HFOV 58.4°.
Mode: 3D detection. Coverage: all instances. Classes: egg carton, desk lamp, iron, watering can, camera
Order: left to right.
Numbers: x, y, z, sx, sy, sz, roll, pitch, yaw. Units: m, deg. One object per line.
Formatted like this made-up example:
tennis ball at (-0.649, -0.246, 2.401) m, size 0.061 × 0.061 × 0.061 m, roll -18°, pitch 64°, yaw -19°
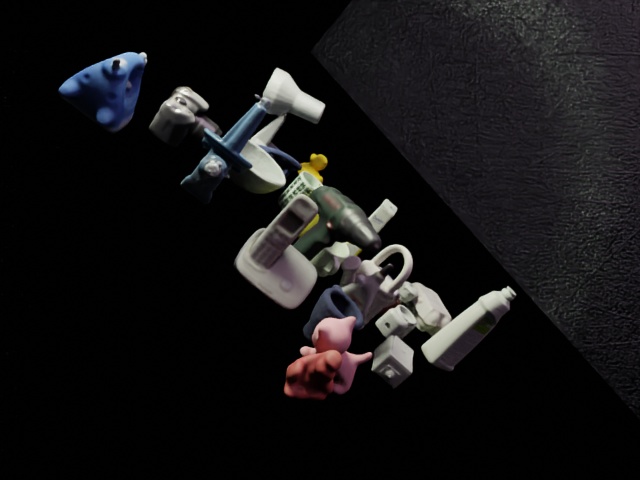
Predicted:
iron at (-0.382, -0.305, 1.091) m, size 0.119 × 0.141 × 0.258 m, roll 38°, pitch 20°, yaw -15°
camera at (-0.280, -0.257, 1.251) m, size 0.137 × 0.100 × 0.143 m, roll 37°, pitch 21°, yaw -18°
desk lamp at (-0.101, -0.335, 1.588) m, size 0.203 × 0.213 × 0.118 m, roll 40°, pitch 20°, yaw -10°
watering can at (0.109, 0.088, 1.175) m, size 0.173 × 0.194 × 0.100 m, roll 11°, pitch 37°, yaw -56°
egg carton at (0.277, 0.180, 1.500) m, size 0.108 × 0.069 × 0.150 m, roll 28°, pitch 25°, yaw -38°

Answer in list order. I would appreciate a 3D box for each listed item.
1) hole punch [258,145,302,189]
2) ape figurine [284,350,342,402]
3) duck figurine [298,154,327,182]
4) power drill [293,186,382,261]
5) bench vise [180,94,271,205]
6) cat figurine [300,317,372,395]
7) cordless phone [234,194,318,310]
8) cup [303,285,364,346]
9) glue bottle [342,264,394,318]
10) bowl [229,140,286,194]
hole punch at (-0.115, -0.204, 1.478) m, size 0.109 × 0.091 × 0.101 m, roll 29°, pitch 25°, yaw -37°
ape figurine at (-0.004, 0.203, 0.878) m, size 0.078 × 0.092 × 0.076 m, roll 43°, pitch 20°, yaw -2°
duck figurine at (-0.012, -0.212, 1.702) m, size 0.078 × 0.086 × 0.104 m, roll 23°, pitch 29°, yaw -45°
power drill at (0.010, 0.004, 1.132) m, size 0.076 × 0.208 × 0.229 m, roll 27°, pitch 26°, yaw -40°
bench vise at (-0.168, -0.177, 1.132) m, size 0.122 × 0.219 × 0.207 m, roll 32°, pitch 23°, yaw -30°
cat figurine at (0.029, 0.180, 0.950) m, size 0.128 × 0.117 × 0.067 m, roll 36°, pitch 21°, yaw -22°
cordless phone at (-0.048, 0.020, 1.020) m, size 0.148 × 0.185 × 0.094 m, roll 39°, pitch 20°, yaw -13°
cup at (0.014, 0.140, 1.033) m, size 0.092 × 0.095 × 0.117 m, roll 34°, pitch 22°, yaw -26°
glue bottle at (0.080, 0.105, 1.117) m, size 0.078 × 0.173 × 0.037 m, roll 43°, pitch 20°, yaw -2°
bowl at (-0.164, -0.162, 1.323) m, size 0.168 × 0.074 × 0.167 m, roll 38°, pitch 21°, yaw -17°
